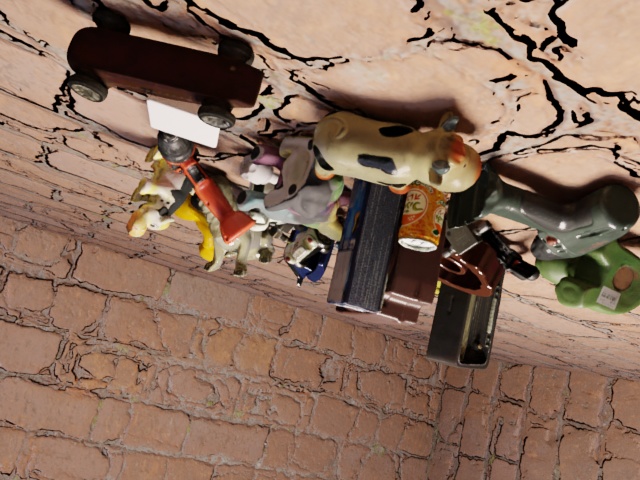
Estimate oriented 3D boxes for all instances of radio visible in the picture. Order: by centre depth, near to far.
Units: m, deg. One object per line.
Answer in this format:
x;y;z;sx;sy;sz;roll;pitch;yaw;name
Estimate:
0.291;0.135;1.055;0.073;0.229;0.131;7;169;46;radio

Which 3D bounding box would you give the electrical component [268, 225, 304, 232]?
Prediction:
-0.088;-0.055;1.064;0.119;0.047;0.074;12;166;6;electrical component

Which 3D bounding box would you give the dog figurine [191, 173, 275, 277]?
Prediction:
-0.158;-0.046;1.034;0.121;0.190;0.172;3;-160;20;dog figurine

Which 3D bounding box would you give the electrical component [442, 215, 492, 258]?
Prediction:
0.215;-0.014;0.826;0.021;0.063;0.094;-17;159;-49;electrical component

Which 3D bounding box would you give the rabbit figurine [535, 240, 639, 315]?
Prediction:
0.427;0.044;0.852;0.159;0.121;0.170;12;-173;-16;rabbit figurine

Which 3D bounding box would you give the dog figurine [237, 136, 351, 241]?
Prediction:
-0.002;-0.066;0.809;0.192;0.108;0.219;-1;164;41;dog figurine

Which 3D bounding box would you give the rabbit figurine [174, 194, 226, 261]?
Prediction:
-0.243;-0.046;1.140;0.173;0.122;0.162;37;158;-13;rabbit figurine

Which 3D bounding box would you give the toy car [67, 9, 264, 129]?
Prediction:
-0.159;-0.173;0.555;0.202;0.089;0.053;13;167;1;toy car

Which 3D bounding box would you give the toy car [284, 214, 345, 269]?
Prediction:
-0.002;-0.003;0.973;0.056;0.073;0.202;52;-155;5;toy car

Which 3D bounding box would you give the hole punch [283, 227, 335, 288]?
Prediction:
-0.008;0.023;1.138;0.092;0.142;0.115;5;153;20;hole punch

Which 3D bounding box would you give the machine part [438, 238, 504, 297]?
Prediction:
0.232;0.029;0.938;0.179;0.056;0.179;32;166;9;machine part

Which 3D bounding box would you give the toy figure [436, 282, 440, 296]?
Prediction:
0.239;0.075;1.188;0.180;0.082;0.089;18;178;-35;toy figure

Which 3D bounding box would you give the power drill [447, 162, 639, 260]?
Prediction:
0.280;-0.025;0.721;0.207;0.086;0.232;20;165;-7;power drill

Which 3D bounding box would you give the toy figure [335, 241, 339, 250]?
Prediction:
0.092;0.028;1.196;0.064;0.058;0.154;-6;152;43;toy figure

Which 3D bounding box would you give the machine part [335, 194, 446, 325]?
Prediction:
0.103;0.032;0.870;0.087;0.201;0.201;16;168;-24;machine part

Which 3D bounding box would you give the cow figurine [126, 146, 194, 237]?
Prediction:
-0.265;-0.073;0.911;0.098;0.167;0.068;24;159;-30;cow figurine

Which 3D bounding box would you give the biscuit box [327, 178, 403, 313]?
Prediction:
0.068;0.001;0.782;0.063;0.202;0.059;18;168;-23;biscuit box

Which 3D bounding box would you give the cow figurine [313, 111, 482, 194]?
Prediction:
0.086;-0.101;0.614;0.195;0.085;0.127;14;173;7;cow figurine

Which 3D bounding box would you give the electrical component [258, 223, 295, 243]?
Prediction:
-0.061;-0.042;0.999;0.078;0.102;0.045;38;-177;38;electrical component
